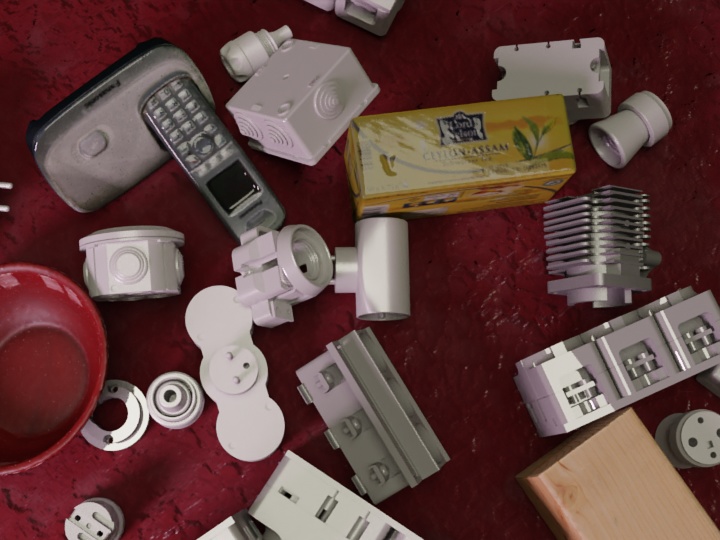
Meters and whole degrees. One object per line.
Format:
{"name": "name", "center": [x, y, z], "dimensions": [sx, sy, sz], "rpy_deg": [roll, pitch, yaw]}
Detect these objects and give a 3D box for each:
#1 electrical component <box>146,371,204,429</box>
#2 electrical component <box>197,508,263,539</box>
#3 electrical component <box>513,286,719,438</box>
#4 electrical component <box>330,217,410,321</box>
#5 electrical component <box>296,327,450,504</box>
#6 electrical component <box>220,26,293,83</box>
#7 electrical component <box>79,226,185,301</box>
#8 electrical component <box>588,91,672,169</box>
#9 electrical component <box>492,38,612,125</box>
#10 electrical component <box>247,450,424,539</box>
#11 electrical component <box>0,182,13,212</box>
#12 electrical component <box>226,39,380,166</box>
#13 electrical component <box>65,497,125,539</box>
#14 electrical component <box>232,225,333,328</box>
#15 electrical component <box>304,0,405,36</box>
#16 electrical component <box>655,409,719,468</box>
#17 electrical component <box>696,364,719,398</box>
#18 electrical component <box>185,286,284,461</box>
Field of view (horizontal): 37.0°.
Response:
{"name": "electrical component", "center": [-0.143, 0.099, 0.824], "dimensions": [0.043, 0.062, 0.043], "rpy_deg": [1, 79, -4]}
{"name": "electrical component", "center": [-0.111, 0.221, 0.737], "dimensions": [0.105, 0.186, 0.060], "rpy_deg": [-33, 83, -9]}
{"name": "electrical component", "center": [0.203, 0.071, 0.840], "dimensions": [0.150, 0.089, 0.061], "rpy_deg": [-23, 81, -8]}
{"name": "electrical component", "center": [0.000, 0.000, 0.863], "dimensions": [0.079, 0.044, 0.077], "rpy_deg": [0, 79, -4]}
{"name": "electrical component", "center": [0.008, 0.113, 0.830], "dimensions": [0.063, 0.079, 0.121], "rpy_deg": [-33, 82, 13]}
{"name": "electrical component", "center": [-0.085, -0.185, 0.900], "dimensions": [0.061, 0.035, 0.035], "rpy_deg": [-34, 83, -12]}
{"name": "electrical component", "center": [-0.176, -0.004, 0.835], "dimensions": [0.080, 0.080, 0.051], "rpy_deg": [-5, 84, -5]}
{"name": "electrical component", "center": [0.227, -0.118, 0.903], "dimensions": [0.055, 0.045, 0.045], "rpy_deg": [-36, 83, -10]}
{"name": "electrical component", "center": [0.160, -0.153, 0.891], "dimensions": [0.089, 0.056, 0.050], "rpy_deg": [-1, 73, 20]}
{"name": "electrical component", "center": [0.008, 0.210, 0.790], "dimensions": [0.186, 0.105, 0.060], "rpy_deg": [33, 79, 3]}
{"name": "electrical component", "center": [-0.313, -0.060, 0.850], "dimensions": [0.074, 0.052, 0.138], "rpy_deg": [5, 78, -3]}
{"name": "electrical component", "center": [-0.048, -0.137, 0.859], "dimensions": [0.099, 0.100, 0.048], "rpy_deg": [-50, 131, -17]}
{"name": "electrical component", "center": [-0.201, 0.192, 0.810], "dimensions": [0.040, 0.046, 0.040], "rpy_deg": [1, 79, -4]}
{"name": "electrical component", "center": [-0.059, -0.001, 0.835], "dimensions": [0.057, 0.058, 0.078], "rpy_deg": [-23, 67, 30]}
{"name": "electrical component", "center": [-0.026, -0.274, 0.908], "dimensions": [0.150, 0.061, 0.089], "rpy_deg": [26, 78, 1]}
{"name": "electrical component", "center": [0.264, 0.133, 0.849], "dimensions": [0.045, 0.055, 0.045], "rpy_deg": [1, 79, -4]}
{"name": "electrical component", "center": [0.318, 0.084, 0.852], "dimensions": [0.066, 0.076, 0.047], "rpy_deg": [37, 79, 4]}
{"name": "electrical component", "center": [-0.097, 0.078, 0.826], "dimensions": [0.052, 0.073, 0.138], "rpy_deg": [-16, 80, -7]}
